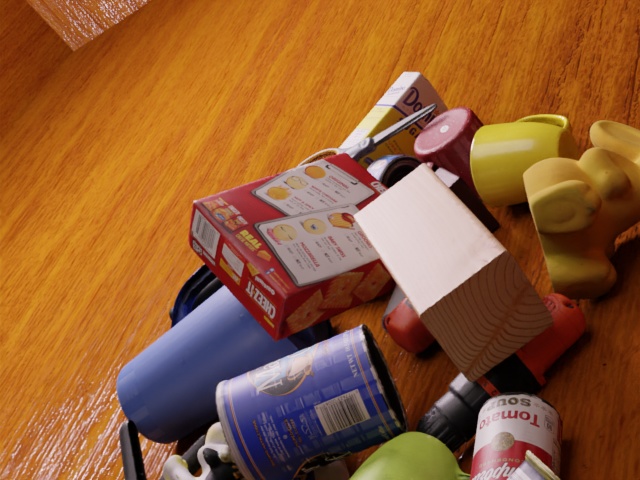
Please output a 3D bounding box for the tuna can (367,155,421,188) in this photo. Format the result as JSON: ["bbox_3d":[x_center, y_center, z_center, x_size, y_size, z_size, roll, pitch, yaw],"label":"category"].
[{"bbox_3d":[0.092,-0.058,1.257,0.086,0.086,0.034,-52,28,-21],"label":"tuna can"}]

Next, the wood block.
[{"bbox_3d":[0.114,0.022,0.958,0.091,0.090,0.206,-37,28,3],"label":"wood block"}]

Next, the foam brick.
[{"bbox_3d":[0.144,-0.030,1.147,0.053,0.078,0.051,-45,25,-2],"label":"foam brick"}]

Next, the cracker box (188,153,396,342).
[{"bbox_3d":[-0.007,0.001,1.132,0.213,0.072,0.164,-21,50,-35],"label":"cracker box"}]

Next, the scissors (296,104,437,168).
[{"bbox_3d":[0.047,-0.094,1.256,0.202,0.016,0.096,-19,42,33],"label":"scissors"}]

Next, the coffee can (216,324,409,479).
[{"bbox_3d":[-0.006,0.146,0.930,0.140,0.103,0.103,-23,28,7],"label":"coffee can"}]

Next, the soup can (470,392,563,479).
[{"bbox_3d":[0.150,0.176,0.817,0.069,0.068,0.102,-25,29,33],"label":"soup can"}]

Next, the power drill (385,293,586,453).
[{"bbox_3d":[0.131,0.101,0.981,0.184,0.057,0.188,-41,27,-4],"label":"power drill"}]

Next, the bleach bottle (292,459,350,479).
[{"bbox_3d":[-0.008,0.234,0.963,0.102,0.068,0.251,-39,27,3],"label":"bleach bottle"}]

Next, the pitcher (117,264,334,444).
[{"bbox_3d":[-0.117,0.122,1.216,0.243,0.145,0.149,-35,20,22],"label":"pitcher"}]

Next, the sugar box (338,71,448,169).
[{"bbox_3d":[0.091,-0.121,1.350,0.176,0.093,0.048,-50,30,-14],"label":"sugar box"}]

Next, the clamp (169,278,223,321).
[{"bbox_3d":[-0.088,0.014,1.328,0.210,0.036,0.164,-28,25,21],"label":"clamp"}]

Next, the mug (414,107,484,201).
[{"bbox_3d":[0.155,-0.089,1.219,0.117,0.081,0.093,-52,26,-21],"label":"mug"}]

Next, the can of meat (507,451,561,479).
[{"bbox_3d":[0.150,0.208,0.726,0.084,0.102,0.057,-45,24,-1],"label":"can of meat"}]

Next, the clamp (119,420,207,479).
[{"bbox_3d":[-0.176,0.274,1.139,0.120,0.039,0.171,-7,61,27],"label":"clamp"}]
